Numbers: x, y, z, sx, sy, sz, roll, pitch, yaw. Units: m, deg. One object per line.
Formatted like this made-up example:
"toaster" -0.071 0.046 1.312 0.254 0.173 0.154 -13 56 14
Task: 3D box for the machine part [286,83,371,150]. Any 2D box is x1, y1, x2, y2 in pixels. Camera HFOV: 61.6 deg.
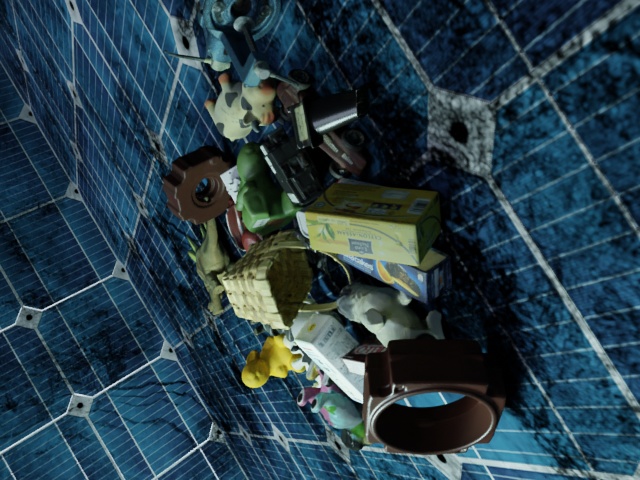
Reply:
"machine part" 0.012 -0.181 0.777 0.139 0.039 0.084 -15 83 37

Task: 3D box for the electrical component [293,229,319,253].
"electrical component" -0.002 -0.003 0.995 0.094 0.063 0.021 33 142 38

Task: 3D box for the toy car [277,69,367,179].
"toy car" -0.001 -0.178 0.847 0.202 0.053 0.089 52 148 16

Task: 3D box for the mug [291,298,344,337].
"mug" -0.002 0.175 1.156 0.107 0.081 0.109 -10 102 48

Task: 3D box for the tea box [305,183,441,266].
"tea box" 0.076 -0.026 0.763 0.170 0.098 0.068 9 126 31

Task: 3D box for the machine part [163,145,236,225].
"machine part" -0.262 -0.119 1.196 0.056 0.179 0.179 36 144 33

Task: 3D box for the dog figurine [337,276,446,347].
"dog figurine" 0.118 0.146 0.930 0.172 0.121 0.190 65 165 -4

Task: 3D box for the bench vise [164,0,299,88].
"bench vise" -0.129 -0.317 0.830 0.223 0.129 0.241 -50 53 41

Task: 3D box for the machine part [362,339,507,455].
"machine part" 0.166 0.243 0.813 0.087 0.202 0.200 -86 -4 -48

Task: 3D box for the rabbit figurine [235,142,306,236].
"rabbit figurine" -0.112 -0.106 1.061 0.159 0.121 0.170 125 130 -66

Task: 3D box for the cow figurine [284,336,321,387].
"cow figurine" -0.022 0.276 1.280 0.167 0.068 0.098 48 144 15

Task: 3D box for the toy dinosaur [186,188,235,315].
"toy dinosaur" -0.296 0.057 1.483 0.199 0.105 0.470 51 146 23

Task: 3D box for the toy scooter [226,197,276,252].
"toy scooter" -0.161 -0.029 1.217 0.184 0.075 0.135 20 132 56

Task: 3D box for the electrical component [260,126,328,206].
"electrical component" -0.050 -0.128 0.925 0.134 0.058 0.115 59 171 -13

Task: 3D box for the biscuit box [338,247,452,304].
"biscuit box" 0.110 0.026 0.848 0.203 0.059 0.062 27 137 45

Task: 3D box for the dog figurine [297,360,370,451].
"dog figurine" 0.069 0.351 1.183 0.219 0.191 0.108 32 157 -24

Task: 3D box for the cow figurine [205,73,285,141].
"cow figurine" -0.134 -0.237 0.969 0.195 0.085 0.127 -25 89 59

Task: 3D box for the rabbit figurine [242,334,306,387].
"rabbit figurine" -0.136 0.313 1.388 0.121 0.173 0.162 59 147 -6

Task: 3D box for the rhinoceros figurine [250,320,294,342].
"rhinoceros figurine" -0.103 0.192 1.296 0.190 0.112 0.073 -153 70 -64
